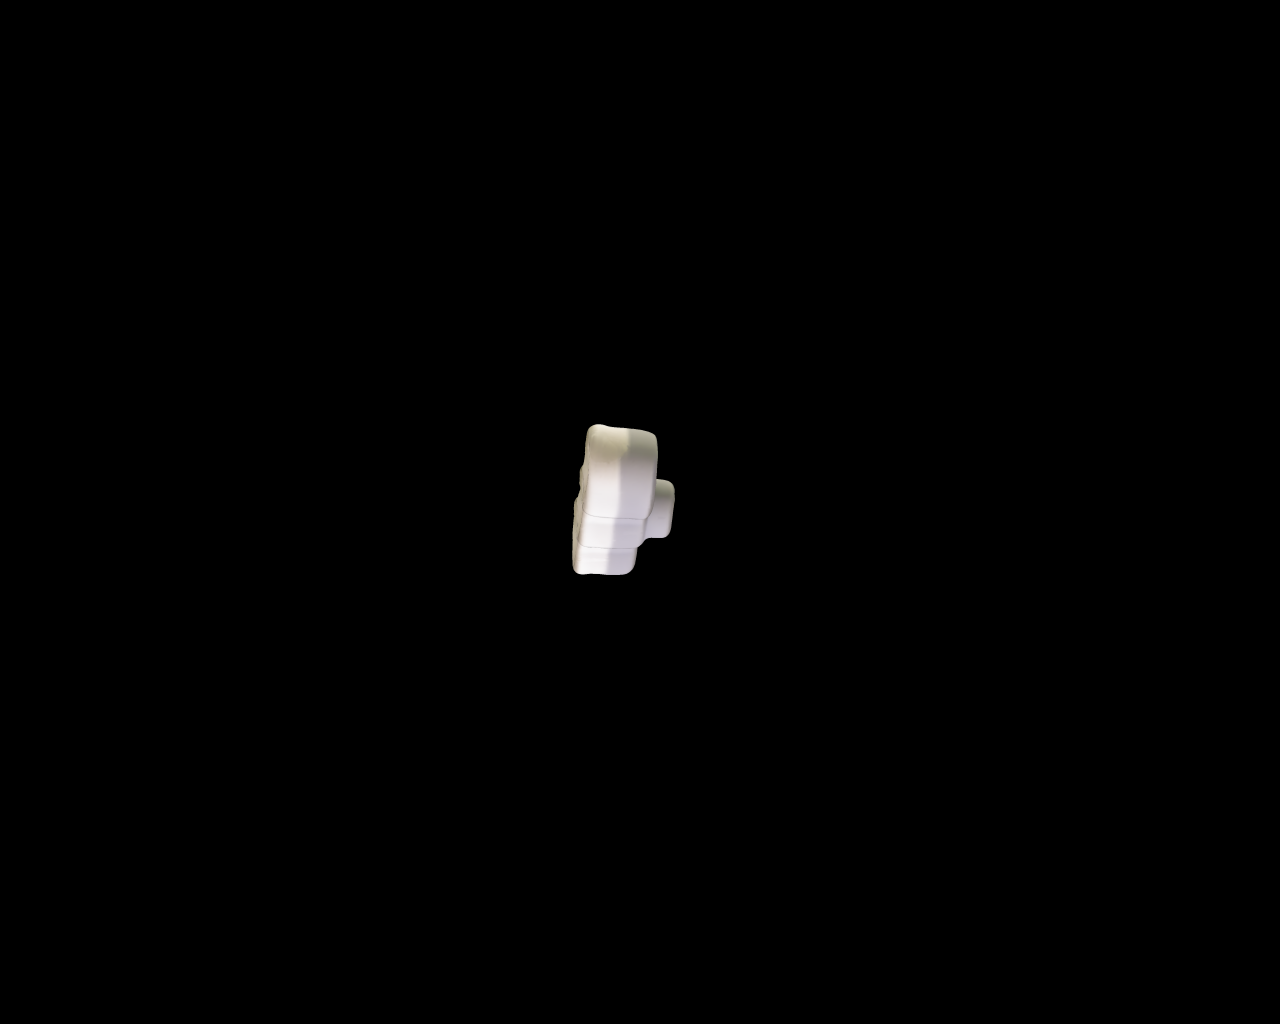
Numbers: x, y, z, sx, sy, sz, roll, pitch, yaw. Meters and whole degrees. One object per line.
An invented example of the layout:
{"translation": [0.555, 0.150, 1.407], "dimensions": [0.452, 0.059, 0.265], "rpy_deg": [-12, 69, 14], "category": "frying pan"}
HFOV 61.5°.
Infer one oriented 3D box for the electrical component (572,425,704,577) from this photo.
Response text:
{"translation": [0.001, -0.003, 0.650], "dimensions": [0.074, 0.052, 0.138], "rpy_deg": [3, -26, -7], "category": "electrical component"}
